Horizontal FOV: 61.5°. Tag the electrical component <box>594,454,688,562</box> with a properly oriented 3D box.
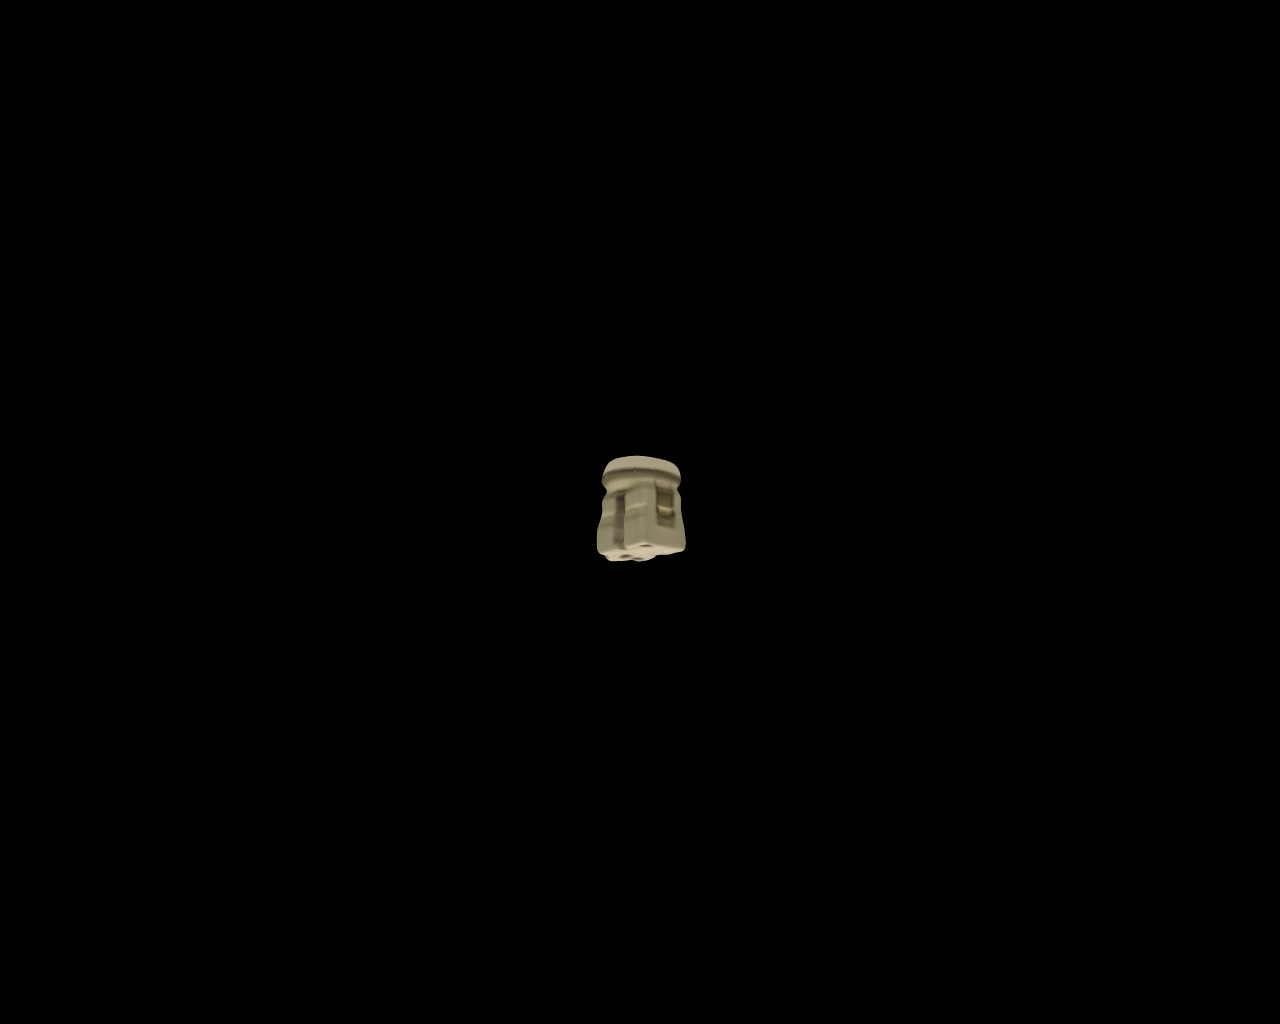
[{"bbox_3d":[0.001,-0.003,0.650,0.048,0.055,0.066,14,-20,-42],"label":"electrical component"}]
